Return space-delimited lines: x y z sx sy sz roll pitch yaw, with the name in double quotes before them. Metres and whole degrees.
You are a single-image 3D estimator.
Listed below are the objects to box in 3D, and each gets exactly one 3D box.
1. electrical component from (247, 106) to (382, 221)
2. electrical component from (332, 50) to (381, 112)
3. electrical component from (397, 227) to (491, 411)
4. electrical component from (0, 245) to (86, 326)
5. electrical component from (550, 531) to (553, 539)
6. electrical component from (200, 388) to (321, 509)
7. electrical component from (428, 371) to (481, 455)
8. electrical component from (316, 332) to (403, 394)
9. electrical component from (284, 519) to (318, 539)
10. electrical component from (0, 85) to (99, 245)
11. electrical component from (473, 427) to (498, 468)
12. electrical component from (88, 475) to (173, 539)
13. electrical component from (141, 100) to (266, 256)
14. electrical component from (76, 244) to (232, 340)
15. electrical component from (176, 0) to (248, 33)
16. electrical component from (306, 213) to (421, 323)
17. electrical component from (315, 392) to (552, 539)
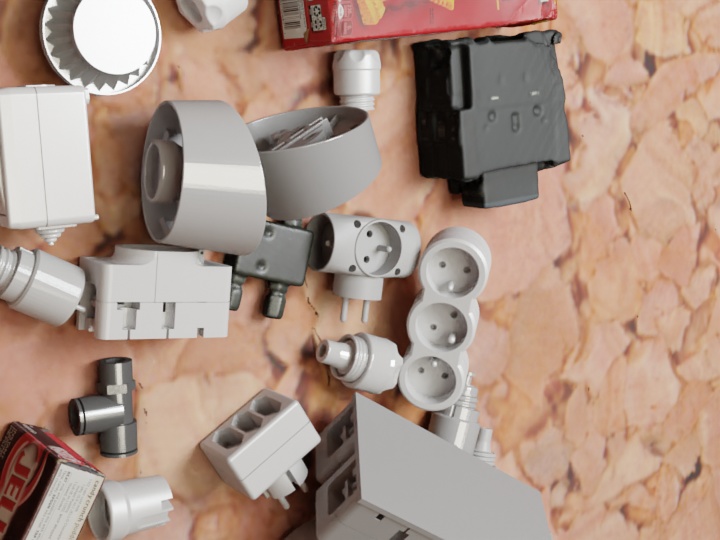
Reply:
"electrical component" -0.037 -0.079 0.728 0.099 0.099 0.064 -38 122 -24
"electrical component" -0.002 -0.128 0.781 0.035 0.035 0.061 -8 103 -33
"electrical component" 0.067 0.033 0.834 0.052 0.073 0.138 12 108 7
"electrical component" -0.207 0.005 0.660 0.078 0.040 0.040 28 81 -33
"electrical component" 0.082 0.296 0.880 0.186 0.060 0.105 -27 110 -28
"electrical component" -0.063 0.137 0.770 0.066 0.047 0.076 -39 116 -23
"electrical component" 0.078 0.120 0.865 0.040 0.040 0.078 17 87 -34
"electrical component" -0.003 0.067 0.802 0.062 0.043 0.043 18 86 -32
"electrical component" -0.019 0.237 0.802 0.099 0.064 0.099 -7 102 -32
"electrical component" -0.198 -0.061 0.643 0.061 0.062 0.096 -8 101 -32
"electrical component" 0.098 0.160 0.887 0.035 0.035 0.061 14 87 -34
"electrical component" -0.153 0.158 0.718 0.046 0.040 0.040 -5 99 -38
"electrical component" -0.102 -0.060 0.687 0.064 0.099 0.099 2 96 -28
"electrical component" -0.134 0.013 0.703 0.089 0.050 0.055 1 96 -34
"electrical component" -0.089 -0.188 0.709 0.062 0.043 0.043 -43 117 -23
"electrical component" 0.000 0.000 0.794 0.077 0.044 0.079 4 94 -34
"electrical component" 0.055 0.184 0.799 0.186 0.105 0.060 31 118 -22
